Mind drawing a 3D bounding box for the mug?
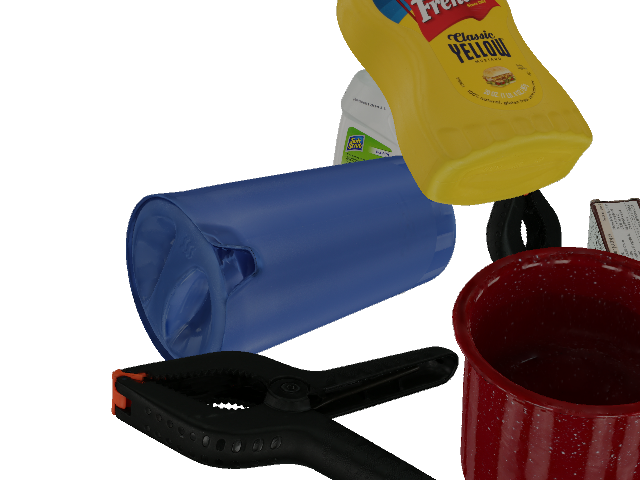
[{"bbox_3d":[0.108,0.063,0.406,0.117,0.081,0.093,7,37,13],"label":"mug"}]

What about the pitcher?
[{"bbox_3d":[-0.022,0.009,0.822,0.242,0.145,0.149,-16,41,-36],"label":"pitcher"}]

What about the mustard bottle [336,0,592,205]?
[{"bbox_3d":[0.062,-0.111,0.576,0.096,0.192,0.058,-12,-29,-24],"label":"mustard bottle"}]

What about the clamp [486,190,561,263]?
[{"bbox_3d":[0.177,0.031,0.933,0.120,0.171,0.039,-23,8,-40],"label":"clamp"}]

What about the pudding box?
[{"bbox_3d":[0.205,0.034,0.726,0.039,0.090,0.113,0,27,4],"label":"pudding box"}]

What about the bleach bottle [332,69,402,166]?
[{"bbox_3d":[0.063,-0.071,1.076,0.103,0.251,0.068,17,34,16],"label":"bleach bottle"}]

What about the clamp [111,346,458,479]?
[{"bbox_3d":[-0.012,0.095,0.613,0.210,0.036,0.164,9,24,7],"label":"clamp"}]
